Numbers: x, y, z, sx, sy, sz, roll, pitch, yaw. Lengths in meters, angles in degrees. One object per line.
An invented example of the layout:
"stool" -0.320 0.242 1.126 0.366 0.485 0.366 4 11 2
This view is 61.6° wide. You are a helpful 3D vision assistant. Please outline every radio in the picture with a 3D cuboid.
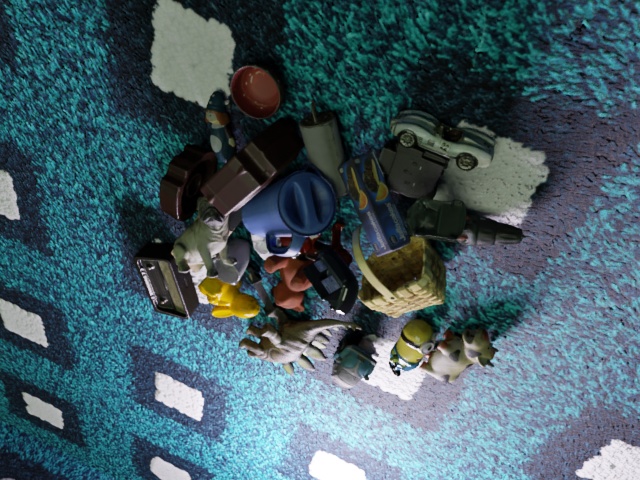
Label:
"radio" -0.442 0.118 1.554 0.131 0.073 0.229 7 127 20

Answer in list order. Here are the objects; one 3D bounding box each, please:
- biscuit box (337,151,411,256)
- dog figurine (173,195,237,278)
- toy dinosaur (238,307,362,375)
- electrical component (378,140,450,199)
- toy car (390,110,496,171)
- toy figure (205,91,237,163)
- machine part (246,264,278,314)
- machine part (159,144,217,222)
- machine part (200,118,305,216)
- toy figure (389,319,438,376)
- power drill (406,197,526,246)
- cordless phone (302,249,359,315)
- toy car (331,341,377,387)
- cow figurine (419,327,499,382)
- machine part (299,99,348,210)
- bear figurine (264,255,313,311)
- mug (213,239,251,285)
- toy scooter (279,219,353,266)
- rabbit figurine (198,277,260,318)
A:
"biscuit box" 0.109 -0.071 1.077 0.063 0.059 0.202 -28 86 60
"dog figurine" -0.277 -0.029 1.240 0.173 0.121 0.190 7 114 15
"toy dinosaur" -0.077 0.275 1.493 0.198 0.105 0.471 37 141 -16
"electrical component" 0.183 -0.146 1.075 0.134 0.058 0.114 21 129 8
"toy car" 0.229 -0.191 1.007 0.202 0.073 0.056 23 135 6
"toy figure" -0.218 -0.248 1.181 0.064 0.058 0.154 -1 124 12
"machine part" -0.158 0.129 1.426 0.138 0.039 0.084 64 165 -9
"machine part" -0.303 -0.132 1.238 0.056 0.179 0.179 24 132 9
"machine part" -0.138 -0.149 1.120 0.201 0.201 0.087 -33 102 39
"toy figure" 0.227 0.274 1.363 0.089 0.082 0.180 29 134 -1
"power drill" 0.270 -0.032 1.047 0.232 0.207 0.086 9 94 27
"cordless phone" 0.050 0.122 1.222 0.089 0.147 0.184 -35 135 -3
"toy car" 0.075 0.342 1.445 0.109 0.103 0.161 35 156 -5
"cow figurine" 0.345 0.282 1.311 0.127 0.085 0.194 34 130 5
"machine part" 0.014 -0.174 1.118 0.079 0.079 0.242 0 126 25
"bear figurine" -0.082 0.113 1.353 0.120 0.132 0.195 36 128 13
"mug" -0.216 0.055 1.380 0.081 0.107 0.109 3 132 24
"toy scooter" -0.003 -0.004 1.258 0.184 0.075 0.135 21 132 5
"rabbit figurine" -0.248 0.156 1.464 0.173 0.122 0.162 38 136 -7
